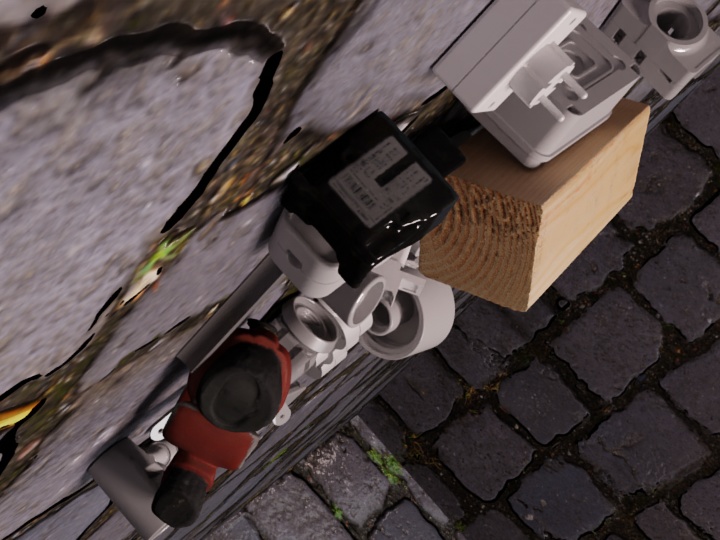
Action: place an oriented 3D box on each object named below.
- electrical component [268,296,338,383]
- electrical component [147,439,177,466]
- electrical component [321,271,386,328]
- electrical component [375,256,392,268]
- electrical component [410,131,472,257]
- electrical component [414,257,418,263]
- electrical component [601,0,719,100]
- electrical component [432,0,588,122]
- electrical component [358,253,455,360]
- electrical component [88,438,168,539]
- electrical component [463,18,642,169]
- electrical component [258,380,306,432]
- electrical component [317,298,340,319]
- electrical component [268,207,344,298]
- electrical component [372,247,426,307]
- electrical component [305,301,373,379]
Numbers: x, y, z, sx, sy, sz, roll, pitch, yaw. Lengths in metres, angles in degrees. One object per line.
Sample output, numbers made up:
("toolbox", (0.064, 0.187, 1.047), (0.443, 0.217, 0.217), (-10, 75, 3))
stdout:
("electrical component", (-0.056, 0.059, 0.921), (0.057, 0.058, 0.078), (-43, 176, 23))
("electrical component", (-0.181, 0.170, 0.998), (0.035, 0.035, 0.061), (-44, 169, 14))
("electrical component", (-0.020, 0.007, 0.784), (0.044, 0.065, 0.044), (-47, 159, -24))
("electrical component", (0.011, -0.034, 0.781), (0.055, 0.047, 0.055), (-41, 172, -7))
("electrical component", (0.071, -0.057, 0.898), (0.108, 0.060, 0.108), (-41, 172, -7))
("electrical component", (0.084, -0.045, 1.015), (0.079, 0.063, 0.121), (-44, 172, 16))
("electrical component", (0.265, -0.204, 0.936), (0.050, 0.089, 0.055), (-39, 172, -21))
("electrical component", (0.102, -0.123, 0.641), (0.083, 0.075, 0.047), (-45, 171, 23))
("electrical component", (0.033, 0.038, 1.073), (0.060, 0.108, 0.108), (-23, 160, -49))
("electrical component", (-0.181, 0.182, 0.907), (0.043, 0.077, 0.079), (-43, 172, 5))
("electrical component", (0.136, -0.130, 0.762), (0.113, 0.078, 0.057), (-34, 166, -44))
("electrical component", (-0.111, 0.134, 1.084), (0.100, 0.048, 0.100), (-43, 172, 10))
("electrical component", (0.000, 0.000, 0.925), (0.081, 0.043, 0.043), (-43, 172, 10))
("electrical component", (-0.009, -0.029, 0.687), (0.095, 0.053, 0.059), (-38, 171, -28))
("electrical component", (0.015, -0.011, 0.835), (0.042, 0.081, 0.063), (103, 7, -79))
("electrical component", (-0.044, 0.072, 1.066), (0.074, 0.052, 0.138), (-37, 171, -29))
